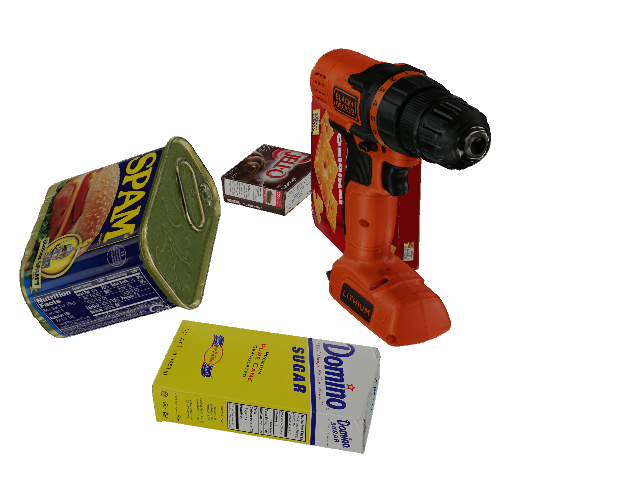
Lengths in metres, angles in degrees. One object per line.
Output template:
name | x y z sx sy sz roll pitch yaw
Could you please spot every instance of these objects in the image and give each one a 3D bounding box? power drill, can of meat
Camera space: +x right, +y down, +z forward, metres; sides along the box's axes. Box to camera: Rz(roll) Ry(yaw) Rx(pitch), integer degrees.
power drill | 0.053 -0.027 0.726 0.057 0.188 0.185 -12 26 -23
can of meat | -0.109 -0.001 0.582 0.084 0.057 0.102 -16 39 20

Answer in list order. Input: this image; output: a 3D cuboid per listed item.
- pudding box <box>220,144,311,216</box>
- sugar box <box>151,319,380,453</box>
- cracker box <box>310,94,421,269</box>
pudding box | -0.056 -0.076 1.318 0.090 0.039 0.113 13 34 23
sugar box | -0.042 0.119 0.889 0.176 0.048 0.093 5 35 9
cracker box | 0.043 -0.072 1.116 0.072 0.164 0.214 -3 13 -11
